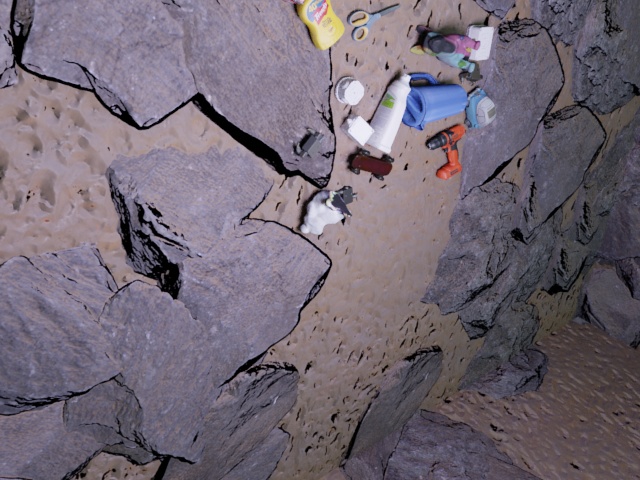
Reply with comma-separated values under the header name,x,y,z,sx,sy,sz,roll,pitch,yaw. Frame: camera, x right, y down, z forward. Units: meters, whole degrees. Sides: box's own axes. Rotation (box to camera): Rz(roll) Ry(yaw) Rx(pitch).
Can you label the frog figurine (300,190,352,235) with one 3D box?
name,x,y,z,sx,sy,sz,roll,pitch,yaw
frog figurine,0.005,-0.085,1.696,0.157,0.125,0.137,-34,155,31
